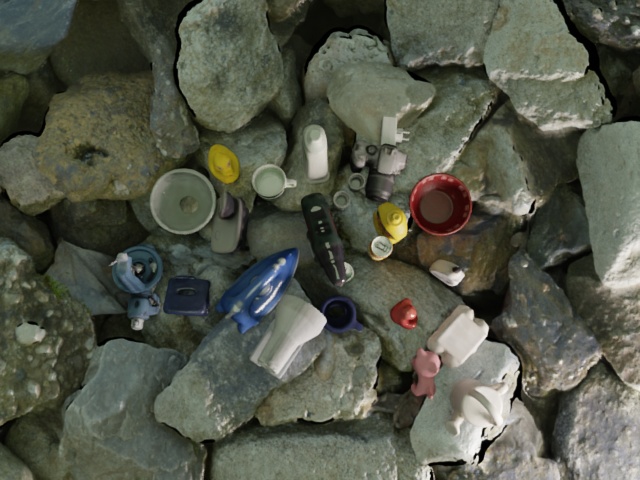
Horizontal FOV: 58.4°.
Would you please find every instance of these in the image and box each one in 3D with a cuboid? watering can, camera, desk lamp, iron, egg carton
[{"bbox_3d":[0.376,0.399,1.363,0.101,0.194,0.173,33,84,3],"label":"watering can"},{"bbox_3d":[0.144,-0.175,1.463,0.143,0.101,0.137,13,84,0],"label":"camera"},{"bbox_3d":[-0.081,0.235,1.359,0.118,0.213,0.203,32,84,2],"label":"desk lamp"},{"bbox_3d":[-0.142,0.106,1.407,0.118,0.141,0.258,42,85,3],"label":"iron"},{"bbox_3d":[0.347,0.244,1.441,0.107,0.069,0.150,42,85,3],"label":"egg carton"}]

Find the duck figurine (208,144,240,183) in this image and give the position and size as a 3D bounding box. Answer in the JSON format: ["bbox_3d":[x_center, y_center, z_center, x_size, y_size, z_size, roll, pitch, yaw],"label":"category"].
[{"bbox_3d":[-0.250,-0.201,1.464,0.077,0.086,0.104,-27,85,-4],"label":"duck figurine"}]

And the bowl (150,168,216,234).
[{"bbox_3d":[-0.341,-0.093,1.457,0.167,0.074,0.167,0,84,-1],"label":"bowl"}]

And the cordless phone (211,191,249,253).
[{"bbox_3d":[-0.231,-0.044,1.399,0.094,0.185,0.148,1,84,-1],"label":"cordless phone"}]

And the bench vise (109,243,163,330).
[{"bbox_3d":[-0.428,0.104,1.362,0.121,0.219,0.207,-18,85,-3],"label":"bench vise"}]

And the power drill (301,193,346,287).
[{"bbox_3d":[0.013,0.005,1.388,0.075,0.208,0.230,-19,85,-3],"label":"power drill"}]

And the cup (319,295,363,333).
[{"bbox_3d":[0.054,0.190,1.427,0.117,0.095,0.092,30,84,2],"label":"cup"}]

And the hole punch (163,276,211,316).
[{"bbox_3d":[-0.331,0.139,1.425,0.108,0.091,0.101,2,84,-1],"label":"hole punch"}]

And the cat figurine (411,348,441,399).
[{"bbox_3d":[0.263,0.327,1.406,0.067,0.117,0.128,-2,84,-1],"label":"cat figurine"}]

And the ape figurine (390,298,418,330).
[{"bbox_3d":[0.216,0.184,1.432,0.076,0.092,0.078,6,84,0],"label":"ape figurine"}]

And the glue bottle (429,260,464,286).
[{"bbox_3d":[0.320,0.078,1.405,0.078,0.173,0.037,37,85,3],"label":"glue bottle"}]
